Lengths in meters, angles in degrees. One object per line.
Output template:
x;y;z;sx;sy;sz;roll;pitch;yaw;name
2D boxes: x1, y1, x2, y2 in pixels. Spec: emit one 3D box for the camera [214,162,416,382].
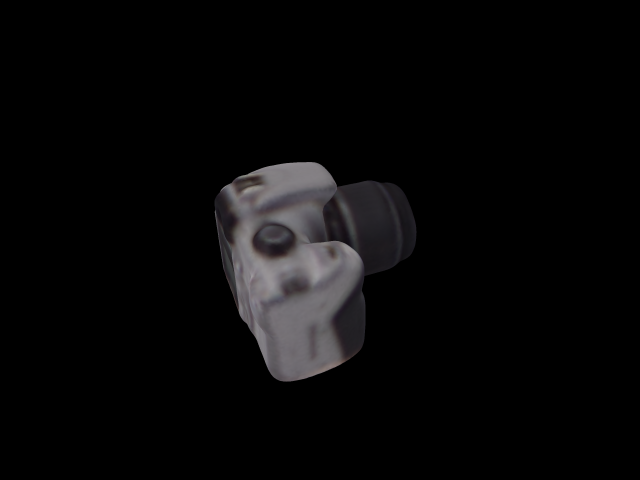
0.004;0.001;0.400;0.137;0.101;0.142;-14;40;-17;camera
